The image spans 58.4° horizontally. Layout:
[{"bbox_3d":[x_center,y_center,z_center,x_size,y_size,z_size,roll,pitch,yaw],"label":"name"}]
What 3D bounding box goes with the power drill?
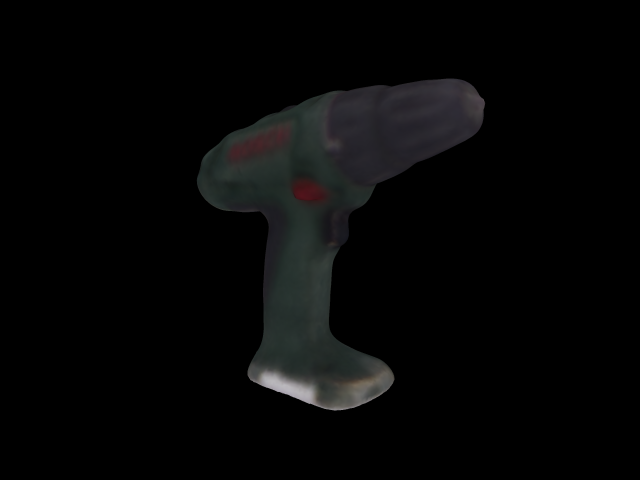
[{"bbox_3d":[0.004,0.001,0.400,0.228,0.208,0.076,8,13,39],"label":"power drill"}]
